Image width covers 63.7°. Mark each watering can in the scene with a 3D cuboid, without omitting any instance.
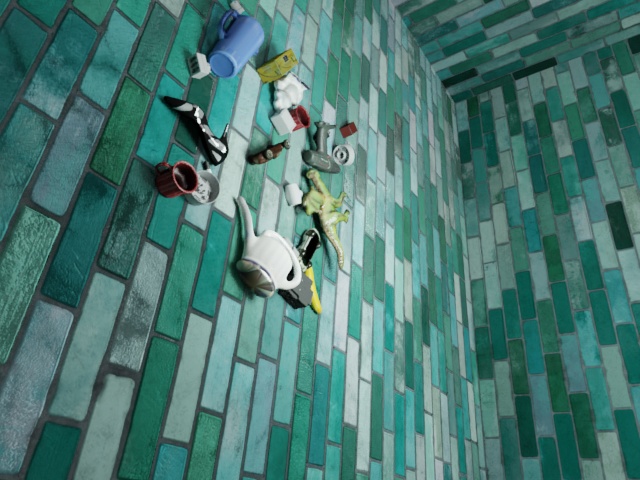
[{"bbox_3d":[-0.194,0.038,1.651,0.345,0.102,0.229,49,40,-13],"label":"watering can"}]

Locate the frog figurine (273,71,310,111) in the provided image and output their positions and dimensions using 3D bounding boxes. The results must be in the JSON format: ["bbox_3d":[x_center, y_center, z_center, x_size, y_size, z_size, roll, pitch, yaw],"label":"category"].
[{"bbox_3d":[-0.137,-0.576,2.048,0.160,0.124,0.135,-57,143,-7],"label":"frog figurine"}]

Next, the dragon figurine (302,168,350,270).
[{"bbox_3d":[0.006,-0.101,2.015,0.241,0.121,0.418,21,53,-46],"label":"dragon figurine"}]
